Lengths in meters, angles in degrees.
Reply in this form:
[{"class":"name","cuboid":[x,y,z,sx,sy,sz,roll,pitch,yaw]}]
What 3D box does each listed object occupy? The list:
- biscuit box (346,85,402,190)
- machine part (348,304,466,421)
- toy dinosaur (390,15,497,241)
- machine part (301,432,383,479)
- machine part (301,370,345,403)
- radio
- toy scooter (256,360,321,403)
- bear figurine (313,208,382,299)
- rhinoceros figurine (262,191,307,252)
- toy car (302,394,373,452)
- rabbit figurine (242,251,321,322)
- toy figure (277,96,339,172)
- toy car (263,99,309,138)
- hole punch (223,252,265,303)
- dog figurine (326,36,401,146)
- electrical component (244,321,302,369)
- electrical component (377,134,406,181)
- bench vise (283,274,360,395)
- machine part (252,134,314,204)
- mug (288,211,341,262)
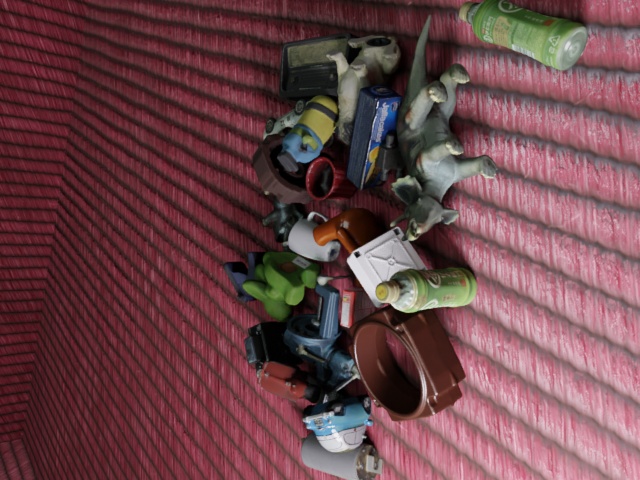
[{"class":"biscuit box","cuboid":[0.104,-0.200,1.063,0.063,0.059,0.202,50,144,40]},{"class":"machine part","cuboid":[0.149,0.219,0.978,0.201,0.087,0.201,-40,74,55]},{"class":"toy dinosaur","cuboid":[0.193,-0.184,0.977,0.192,0.131,0.405,-32,56,51]},{"class":"machine part","cuboid":[0.040,0.460,1.141,0.243,0.079,0.079,-7,84,46]},{"class":"machine part","cuboid":[-0.002,0.347,1.220,0.139,0.039,0.084,30,115,42]},{"class":"radio","cuboid":[0.003,-0.382,1.214,0.230,0.073,0.131,13,98,47]},{"class":"toy scooter","cuboid":[-0.082,0.298,1.148,0.075,0.135,0.184,-70,13,-12]},{"class":"bear figurine","cuboid":[0.086,0.039,1.084,0.132,0.120,0.196,-33,72,49]},{"class":"rhinoceros figurine","cuboid":[-0.077,-0.058,1.298,0.112,0.073,0.190,-10,80,36]},{"class":"toy car","cuboid":[0.042,0.370,1.077,0.109,0.161,0.103,-23,71,28]},{"class":"rabbit figurine","cuboid":[-0.098,0.118,1.236,0.159,0.121,0.170,24,128,11]},{"class":"toy figure","cuboid":[-0.021,-0.229,1.147,0.082,0.089,0.180,26,67,39]},{"class":"toy car","cuboid":[-0.057,-0.277,1.277,0.202,0.073,0.056,-17,73,46]},{"class":"hole punch","cuboid":[-0.164,0.088,1.346,0.092,0.142,0.116,-30,81,13]},{"class":"dog figurine","cuboid":[0.101,-0.305,1.108,0.121,0.172,0.190,50,158,43]},{"class":"electrical component","cuboid":[-0.115,0.253,1.276,0.058,0.134,0.115,-33,67,42]},{"class":"electrical component","cuboid":[0.144,-0.161,1.050,0.021,0.063,0.093,37,129,51]},{"class":"bench vise","cuboid":[0.012,0.194,1.148,0.224,0.129,0.240,27,117,49]},{"class":"machine part","cuboid":[-0.069,-0.159,1.220,0.056,0.179,0.179,-42,59,41]},{"class":"mug","cuboid":[-0.002,-0.004,1.211,0.107,0.080,0.109,29,104,33]}]
